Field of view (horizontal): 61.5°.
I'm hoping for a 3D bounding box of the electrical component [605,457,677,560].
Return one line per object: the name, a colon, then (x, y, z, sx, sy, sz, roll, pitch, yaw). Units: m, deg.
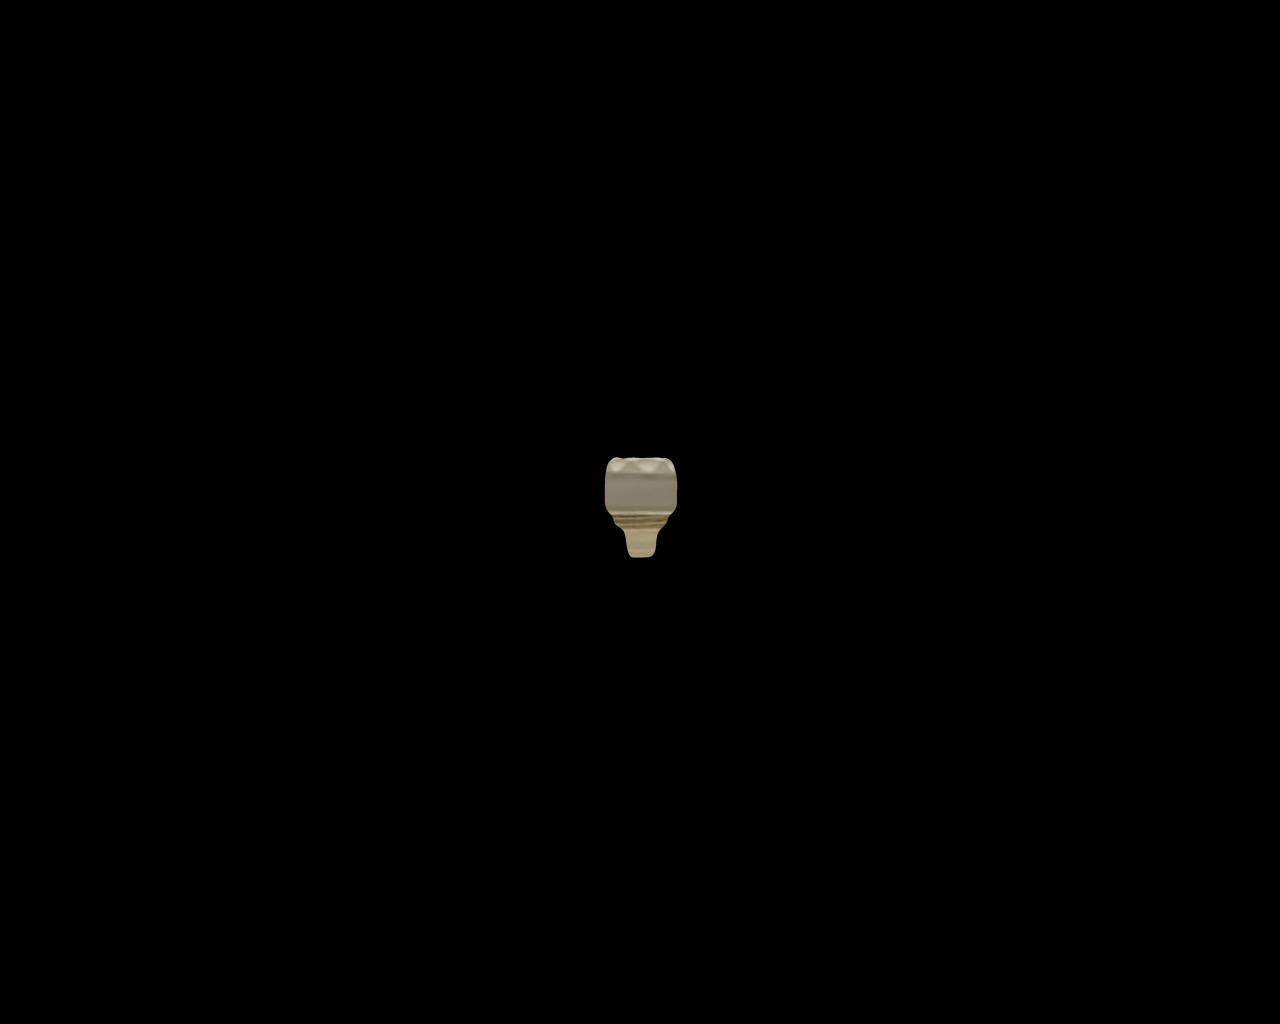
electrical component: (0.001, -0.003, 0.650, 0.043, 0.062, 0.043, 0, 2, 0)
